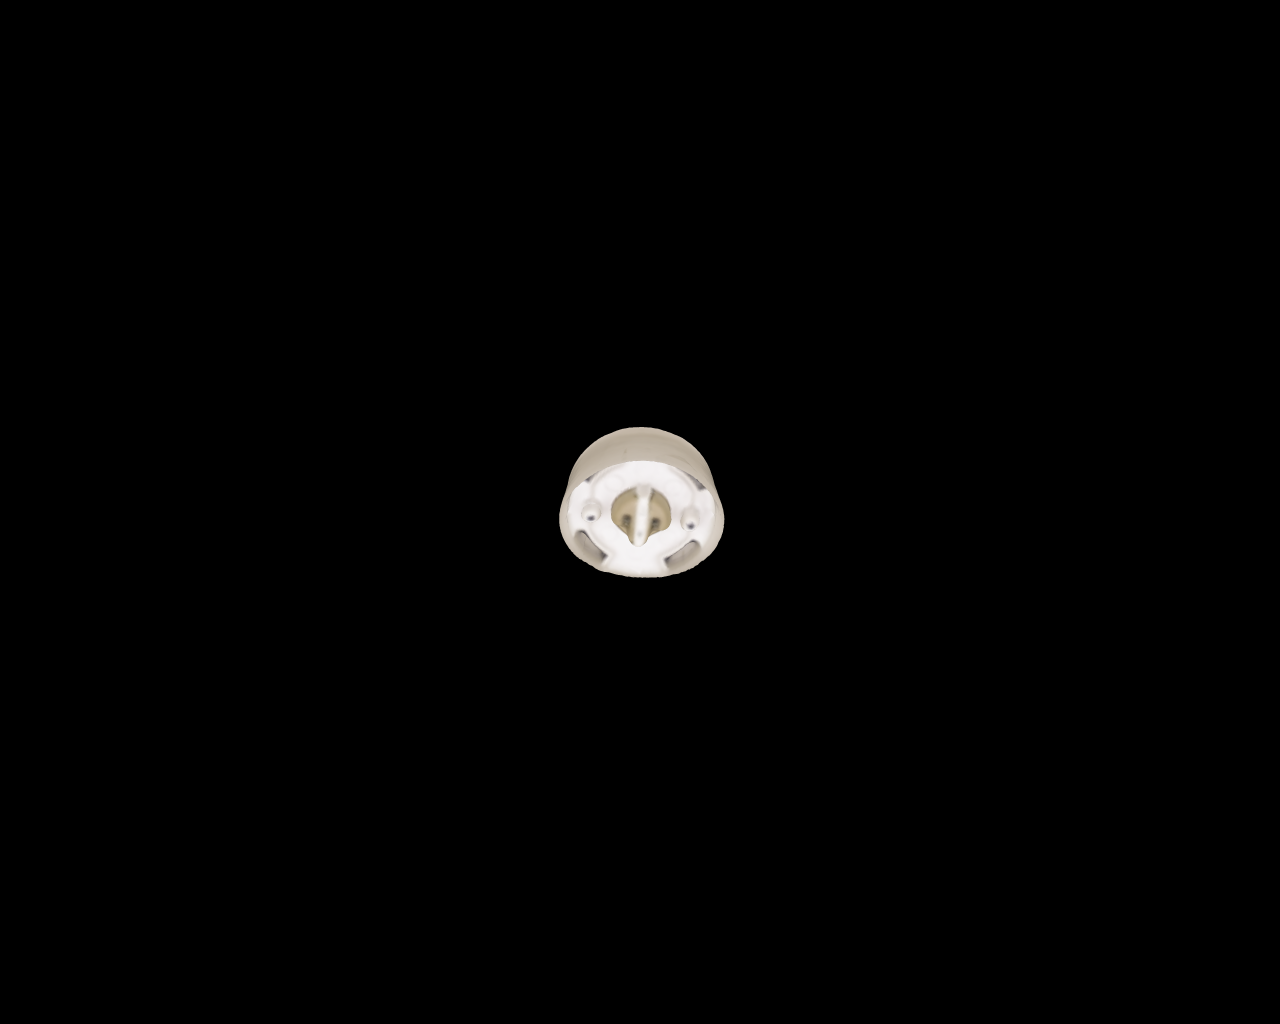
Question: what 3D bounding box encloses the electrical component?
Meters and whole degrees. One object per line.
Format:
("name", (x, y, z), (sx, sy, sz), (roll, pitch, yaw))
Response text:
("electrical component", (0.001, -0.003, 0.650), (0.099, 0.099, 0.064), (0, 31, 0))
